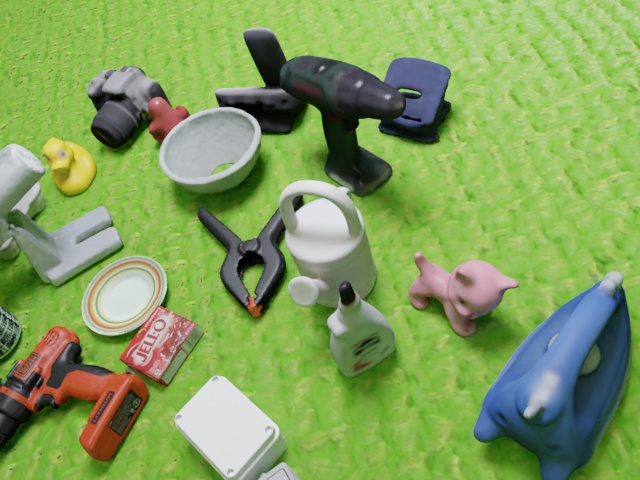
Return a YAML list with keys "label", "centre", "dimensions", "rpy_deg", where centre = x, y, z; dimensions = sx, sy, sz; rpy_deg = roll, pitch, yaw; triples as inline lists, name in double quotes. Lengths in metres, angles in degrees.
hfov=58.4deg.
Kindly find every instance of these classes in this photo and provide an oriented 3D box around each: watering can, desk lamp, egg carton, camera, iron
- label: "watering can"
  centre: [0.009, 0.003, 0.705]
  dimensions: [0.101, 0.194, 0.172]
  rpy_deg: [-12, 53, 6]
- label: "desk lamp"
  centre: [-0.437, -0.029, 0.830]
  dimensions: [0.203, 0.214, 0.117]
  rpy_deg: [-33, 54, -10]
- label: "egg carton"
  centre: [-0.530, -0.037, 0.951]
  dimensions: [0.107, 0.069, 0.150]
  rpy_deg: [0, 55, 15]
- label: "camera"
  centre: [-0.369, -0.243, 1.038]
  dimensions: [0.142, 0.101, 0.137]
  rpy_deg: [14, 60, 23]
- label: "iron"
  centre: [0.265, 0.112, 0.593]
  dimensions: [0.118, 0.142, 0.259]
  rpy_deg: [28, 66, 30]

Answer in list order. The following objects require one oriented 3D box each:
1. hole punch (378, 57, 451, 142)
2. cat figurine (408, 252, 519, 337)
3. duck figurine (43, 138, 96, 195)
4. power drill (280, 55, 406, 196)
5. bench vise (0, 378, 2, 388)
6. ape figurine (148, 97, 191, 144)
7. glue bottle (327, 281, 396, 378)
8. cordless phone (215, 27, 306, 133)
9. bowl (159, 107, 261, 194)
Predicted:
- label: "hole punch"
  centre: [0.146, -0.219, 0.893]
  dimensions: [0.108, 0.091, 0.101]
  rpy_deg: [19, 62, 26]
- label: "cat figurine"
  centre: [0.164, 0.053, 0.676]
  dimensions: [0.127, 0.118, 0.067]
  rpy_deg: [29, 67, 30]
- label: "duck figurine"
  centre: [-0.442, -0.140, 0.992]
  dimensions: [0.077, 0.086, 0.104]
  rpy_deg: [-18, 53, 2]
- label: "power drill"
  centre: [0.041, -0.164, 0.807]
  dimensions: [0.076, 0.209, 0.228]
  rpy_deg: [-43, 56, -16]
- label: "bench vise"
  centre: [-0.522, 0.176, 0.701]
  dimensions: [0.121, 0.220, 0.208]
  rpy_deg: [26, 65, 29]
- label: "ape figurine"
  centre: [-0.265, -0.210, 0.993]
  dimensions: [0.078, 0.092, 0.076]
  rpy_deg: [-26, 53, -5]
- label: "glue bottle"
  centre: [0.041, 0.095, 0.643]
  dimensions: [0.078, 0.173, 0.037]
  rpy_deg: [-33, 54, -10]
- label: "cordless phone"
  centre: [-0.109, -0.270, 0.937]
  dimensions: [0.147, 0.185, 0.094]
  rpy_deg: [1, 55, 15]
- label: "bowl"
  centre: [-0.167, -0.132, 0.922]
  dimensions: [0.167, 0.075, 0.167]
  rpy_deg: [-7, 54, 10]
